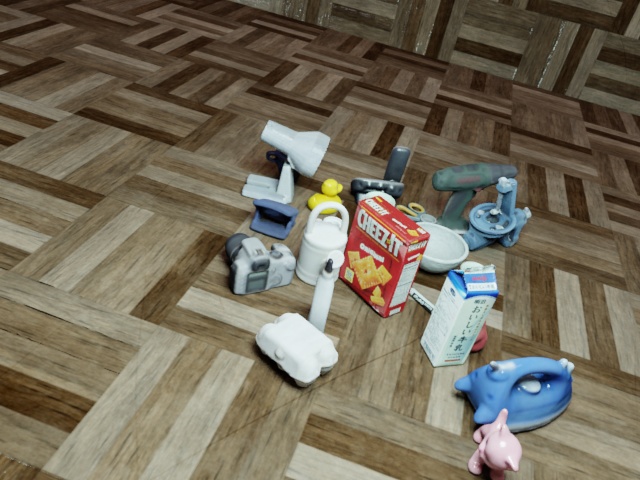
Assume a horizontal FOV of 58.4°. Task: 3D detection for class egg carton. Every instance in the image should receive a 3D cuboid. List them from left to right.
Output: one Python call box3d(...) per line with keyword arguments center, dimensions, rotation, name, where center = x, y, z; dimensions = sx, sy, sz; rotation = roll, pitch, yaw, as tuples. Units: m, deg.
box3d(center=(-0.045, 0.205, 1.080), dimensions=(0.150, 0.069, 0.107), rotation=(34, 40, 28), name="egg carton")

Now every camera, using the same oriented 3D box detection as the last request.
box3d(center=(-0.141, 0.035, 1.259), dimensions=(0.143, 0.101, 0.136), rotation=(-10, 41, -29), name="camera")

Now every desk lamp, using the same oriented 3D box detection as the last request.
box3d(center=(-0.090, -0.204, 1.513), dimensions=(0.203, 0.213, 0.118), rotation=(12, 35, -2), name="desk lamp")

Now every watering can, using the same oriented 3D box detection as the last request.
box3d(center=(0.014, 0.005, 1.272), dimensions=(0.101, 0.194, 0.172), rotation=(-15, 43, -34), name="watering can")

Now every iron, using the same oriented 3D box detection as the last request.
box3d(center=(0.393, 0.268, 1.075), dimensions=(0.259, 0.141, 0.118), rotation=(-2, 37, -20), name="iron")

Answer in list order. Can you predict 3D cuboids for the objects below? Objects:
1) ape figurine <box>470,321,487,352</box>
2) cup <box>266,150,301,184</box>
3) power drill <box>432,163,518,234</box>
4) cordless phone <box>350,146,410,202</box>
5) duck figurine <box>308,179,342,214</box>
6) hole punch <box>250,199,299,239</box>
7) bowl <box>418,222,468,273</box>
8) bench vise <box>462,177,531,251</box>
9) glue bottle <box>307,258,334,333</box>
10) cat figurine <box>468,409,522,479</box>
box3d(center=(0.321, 0.188, 1.206), dimensions=(0.076, 0.092, 0.078), rotation=(21, 35, 11), name="ape figurine")
box3d(center=(-0.098, -0.206, 1.618), dimensions=(0.118, 0.095, 0.091), rotation=(6, 35, -10), name="cup")
box3d(center=(0.404, -0.120, 1.564), dimensions=(0.230, 0.208, 0.075), rotation=(2, 36, -16), name="power drill")
box3d(center=(0.171, -0.187, 1.602), dimensions=(0.148, 0.185, 0.094), rotation=(4, 36, -13), name="cordless phone")
box3d(center=(0.018, -0.123, 1.548), dimensions=(0.105, 0.086, 0.077), rotation=(-15, 43, -34), name="duck figurine")
box3d(center=(-0.113, -0.070, 1.425), dimensions=(0.108, 0.091, 0.101), rotation=(18, 35, 7), name="hole punch")
box3d(center=(0.280, 0.031, 1.429), dimensions=(0.167, 0.075, 0.167), rotation=(9, 35, -6), name="bowl")
box3d(center=(0.484, -0.083, 1.529), dimensions=(0.121, 0.220, 0.208), rotation=(35, 40, 28), name="bench vise")
box3d(center=(0.006, 0.105, 1.145), dimensions=(0.037, 0.173, 0.078), rotation=(11, 35, -3), name="glue bottle")
box3d(center=(0.300, 0.342, 0.960), dimensions=(0.067, 0.118, 0.128), rotation=(20, 35, 9), name="cat figurine")
